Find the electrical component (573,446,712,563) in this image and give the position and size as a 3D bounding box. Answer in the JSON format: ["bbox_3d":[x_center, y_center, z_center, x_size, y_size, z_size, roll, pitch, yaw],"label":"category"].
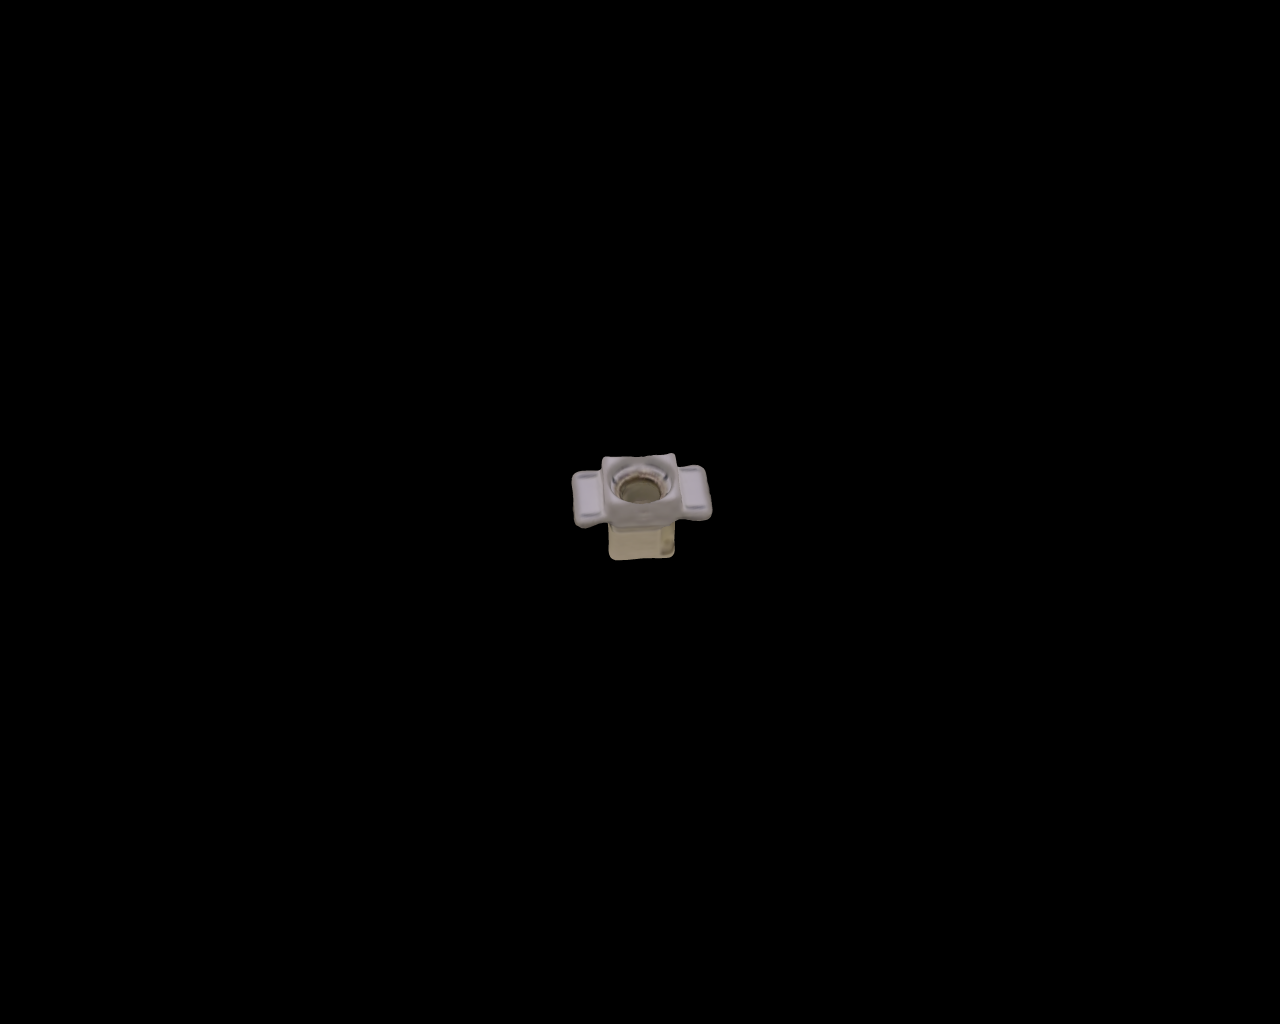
[{"bbox_3d":[0.001,-0.003,0.650,0.081,0.042,0.063,-2,-40,-2],"label":"electrical component"}]
